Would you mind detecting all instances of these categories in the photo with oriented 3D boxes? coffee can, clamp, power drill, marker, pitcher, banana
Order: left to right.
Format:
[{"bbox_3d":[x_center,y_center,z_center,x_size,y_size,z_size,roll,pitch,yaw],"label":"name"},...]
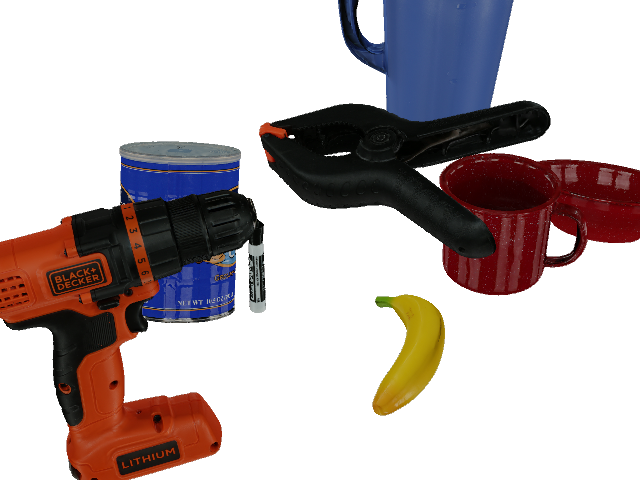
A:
[{"bbox_3d":[-0.119,0.063,0.706,0.184,0.187,0.057,-14,27,-7],"label":"power drill"},{"bbox_3d":[-0.122,-0.010,0.920,0.103,0.140,0.103,3,11,-1],"label":"coffee can"},{"bbox_3d":[-0.073,0.029,1.210,0.020,0.121,0.020,0,33,0],"label":"marker"},{"bbox_3d":[0.040,-0.039,0.617,0.172,0.039,0.120,1,39,20],"label":"clamp"},{"bbox_3d":[0.087,0.102,1.025,0.070,0.037,0.197,-24,21,15],"label":"banana"},{"bbox_3d":[0.111,-0.205,1.056,0.144,0.243,0.149,-37,59,-26],"label":"pitcher"}]

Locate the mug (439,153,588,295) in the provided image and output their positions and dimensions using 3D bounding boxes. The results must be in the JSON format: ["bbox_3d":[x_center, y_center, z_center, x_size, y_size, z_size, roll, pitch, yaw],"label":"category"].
[{"bbox_3d":[0.150,-0.009,0.835,0.117,0.081,0.093,8,34,14],"label":"mug"}]

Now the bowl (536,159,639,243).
[{"bbox_3d":[0.292,-0.038,1.111,0.162,0.055,0.162,5,19,-2],"label":"bowl"}]
